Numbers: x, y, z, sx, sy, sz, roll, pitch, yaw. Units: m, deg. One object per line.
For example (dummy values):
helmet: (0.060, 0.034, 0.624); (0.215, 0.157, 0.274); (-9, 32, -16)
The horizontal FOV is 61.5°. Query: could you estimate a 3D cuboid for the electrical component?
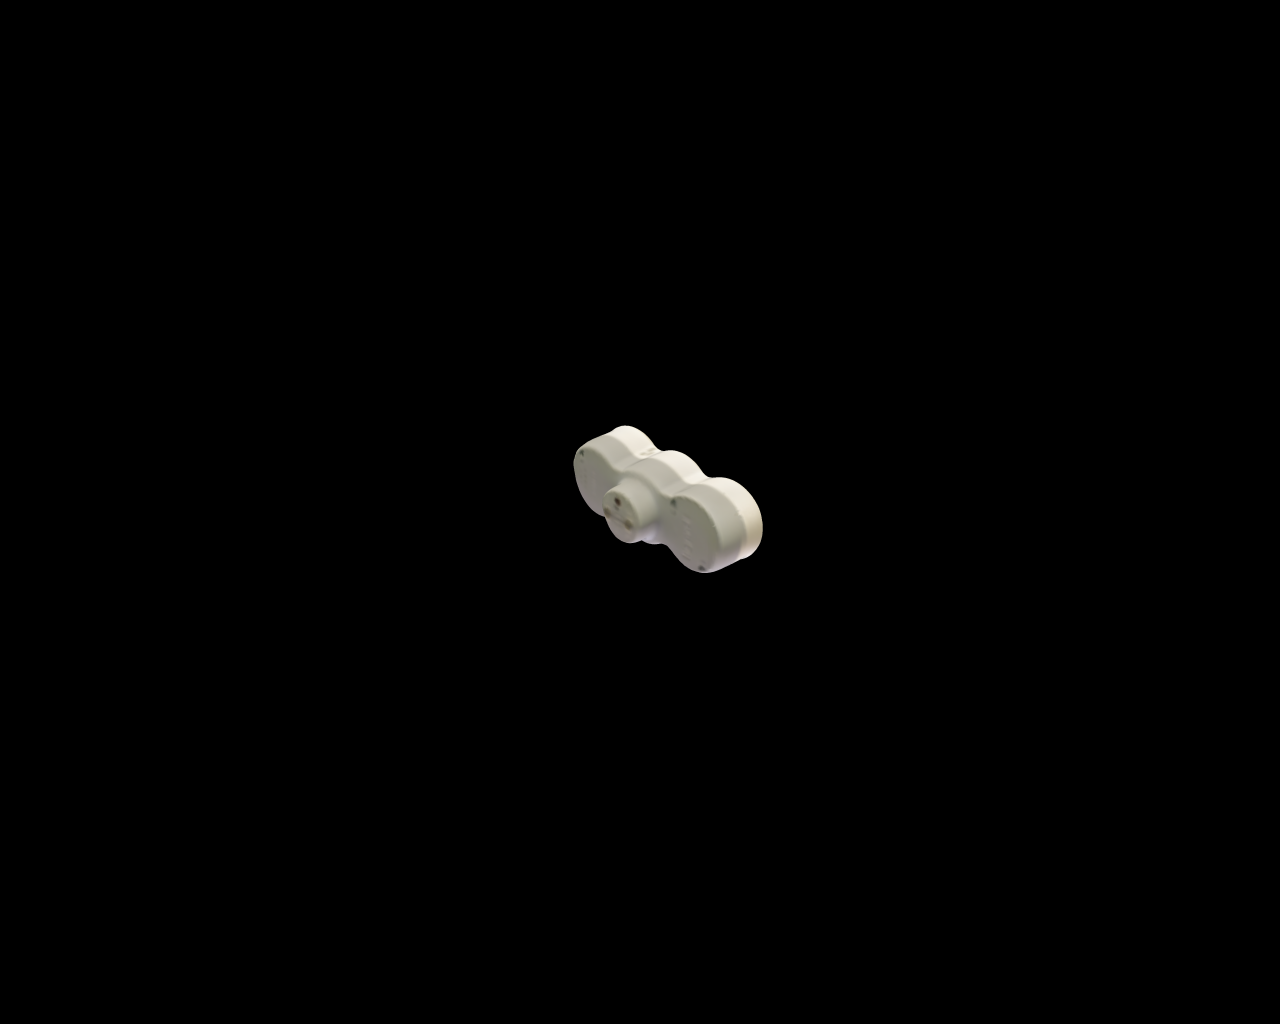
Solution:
electrical component: (0.001, -0.003, 0.650); (0.074, 0.052, 0.138); (-24, 39, -34)
